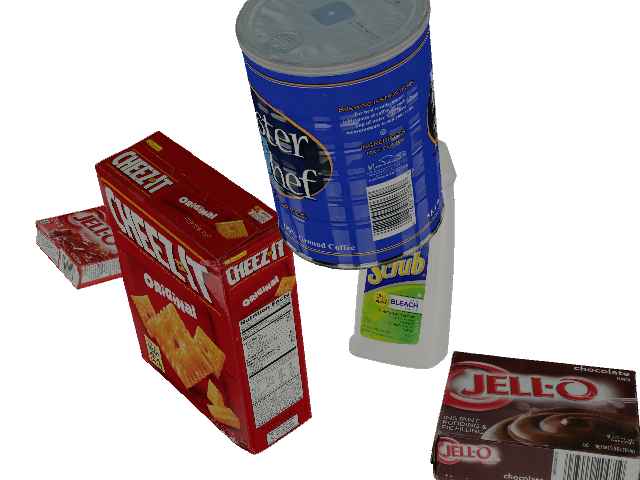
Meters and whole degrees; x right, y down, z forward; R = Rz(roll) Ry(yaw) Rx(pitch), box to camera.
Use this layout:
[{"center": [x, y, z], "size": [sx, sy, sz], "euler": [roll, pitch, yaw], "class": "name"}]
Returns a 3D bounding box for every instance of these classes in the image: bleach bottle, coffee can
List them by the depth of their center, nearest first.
[{"center": [0.015, -0.069, 0.602], "size": [0.103, 0.140, 0.103], "euler": [-6, 42, 5], "class": "coffee can"}, {"center": [0.082, -0.003, 1.057], "size": [0.103, 0.251, 0.068], "euler": [9, 18, 27], "class": "bleach bottle"}]

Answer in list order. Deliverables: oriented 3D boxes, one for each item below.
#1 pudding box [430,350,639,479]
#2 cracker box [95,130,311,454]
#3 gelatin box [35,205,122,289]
[{"center": [0.126, 0.106, 0.619], "size": [0.113, 0.039, 0.090], "euler": [7, 27, 11], "class": "pudding box"}, {"center": [-0.091, 0.045, 0.842], "size": [0.072, 0.214, 0.164], "euler": [-32, 47, -28], "class": "cracker box"}, {"center": [-0.216, 0.004, 1.004], "size": [0.073, 0.030, 0.089], "euler": [-16, 39, -35], "class": "gelatin box"}]
